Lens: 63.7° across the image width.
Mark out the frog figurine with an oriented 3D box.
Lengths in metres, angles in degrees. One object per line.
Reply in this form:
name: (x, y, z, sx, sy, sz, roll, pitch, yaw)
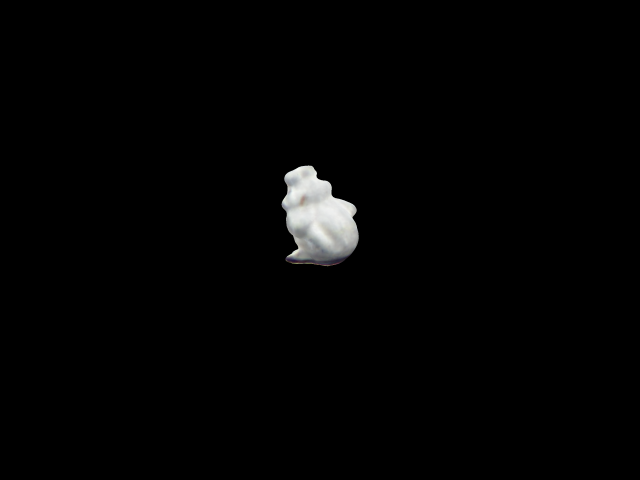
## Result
frog figurine: (0.003, -0.043, 0.850, 0.138, 0.157, 0.123, -12, 20, -34)
